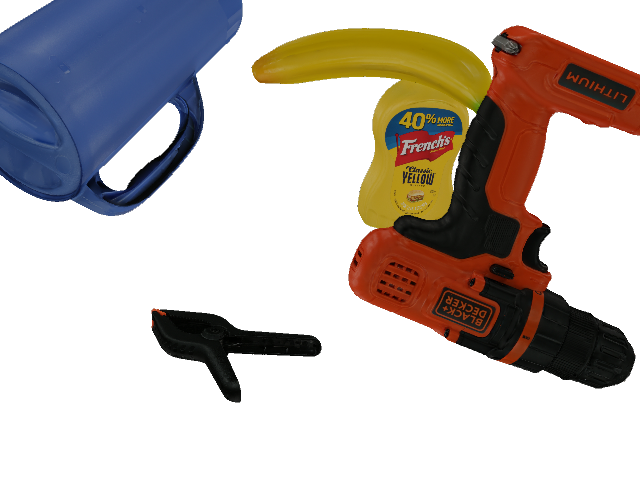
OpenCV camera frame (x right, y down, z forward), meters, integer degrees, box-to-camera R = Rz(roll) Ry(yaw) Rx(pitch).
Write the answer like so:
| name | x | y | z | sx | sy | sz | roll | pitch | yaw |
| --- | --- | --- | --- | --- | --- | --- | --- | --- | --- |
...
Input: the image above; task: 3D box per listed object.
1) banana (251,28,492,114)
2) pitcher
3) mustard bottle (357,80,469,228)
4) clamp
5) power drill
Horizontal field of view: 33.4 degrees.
| name | x | y | z | sx | sy | sz | roll | pitch | yaw |
| --- | --- | --- | --- | --- | --- | --- | --- | --- | --- |
| banana | 0.048 | -0.132 | 0.810 | 0.198 | 0.069 | 0.037 | 14 | -39 | 18 |
| pitcher | -0.165 | -0.143 | 0.874 | 0.145 | 0.149 | 0.242 | 20 | 49 | 27 |
| mustard bottle | 0.098 | -0.104 | 1.072 | 0.096 | 0.192 | 0.058 | 3 | 27 | -12 |
| clamp | -0.126 | 0.127 | 1.262 | 0.210 | 0.036 | 0.164 | 15 | 23 | 25 |
| power drill | 0.131 | -0.016 | 0.622 | 0.184 | 0.188 | 0.057 | 21 | 13 | -10 |
